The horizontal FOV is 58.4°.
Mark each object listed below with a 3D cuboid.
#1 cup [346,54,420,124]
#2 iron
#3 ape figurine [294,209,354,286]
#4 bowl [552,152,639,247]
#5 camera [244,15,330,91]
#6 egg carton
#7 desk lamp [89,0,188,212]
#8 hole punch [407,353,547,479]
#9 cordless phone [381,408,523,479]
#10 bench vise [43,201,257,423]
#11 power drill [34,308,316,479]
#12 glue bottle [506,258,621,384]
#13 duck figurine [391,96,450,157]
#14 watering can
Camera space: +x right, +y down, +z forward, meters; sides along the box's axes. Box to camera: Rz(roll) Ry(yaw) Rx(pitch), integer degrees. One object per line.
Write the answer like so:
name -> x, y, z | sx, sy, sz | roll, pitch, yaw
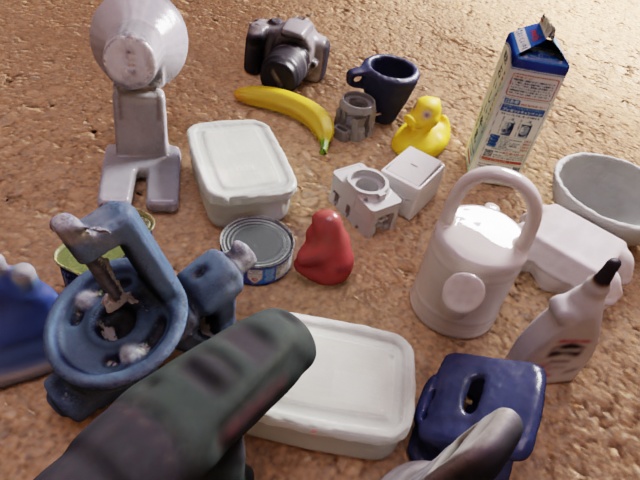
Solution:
cup -> 0.093, -0.234, 0.911 | 0.118, 0.095, 0.091 | -7, 46, -18
iron -> -0.327, 0.052, 0.498 | 0.258, 0.141, 0.118 | 0, 44, -11
ape figurine -> 0.006, 0.002, 0.650 | 0.078, 0.092, 0.076 | -25, 53, -31
bowl -> 0.389, -0.044, 0.785 | 0.167, 0.075, 0.167 | 6, 43, -5
camera -> -0.065, -0.312, 0.958 | 0.143, 0.101, 0.137 | 16, 44, 6
egg carton -> 0.304, 0.021, 0.705 | 0.150, 0.069, 0.107 | 34, 48, 23
desk lamp -> -0.221, -0.177, 0.705 | 0.118, 0.213, 0.203 | -2, 45, -12
hole punch -> 0.141, 0.155, 0.517 | 0.101, 0.091, 0.109 | 22, 45, 13
cordless phone -> 0.068, 0.193, 0.395 | 0.094, 0.185, 0.148 | 34, 48, 23
bench vise -> -0.152, 0.034, 0.494 | 0.121, 0.220, 0.208 | 25, 45, 15
power drill -> -0.090, 0.156, 0.386 | 0.075, 0.208, 0.230 | 30, 47, 20
glue bottle -> 0.245, 0.079, 0.557 | 0.078, 0.173, 0.037 | -2, 44, -12
duck figurine -> 0.162, -0.179, 0.874 | 0.105, 0.086, 0.077 | -24, 53, -31
watering can -> 0.165, 0.013, 0.595 | 0.101, 0.194, 0.173 | 6, 43, -4
